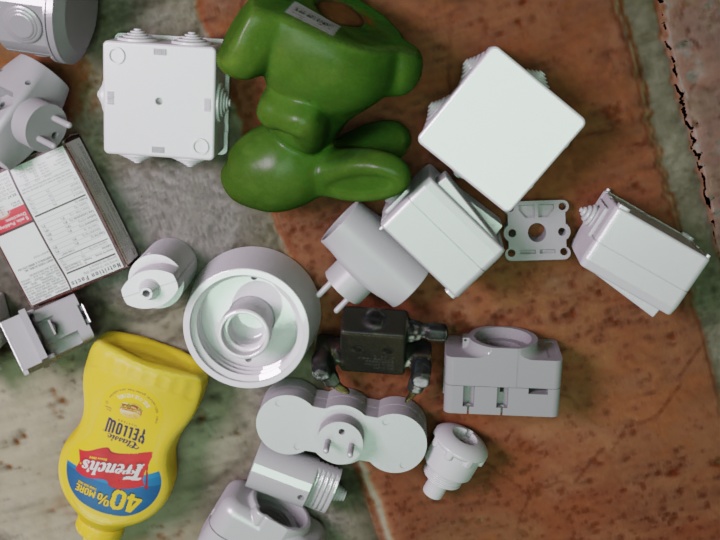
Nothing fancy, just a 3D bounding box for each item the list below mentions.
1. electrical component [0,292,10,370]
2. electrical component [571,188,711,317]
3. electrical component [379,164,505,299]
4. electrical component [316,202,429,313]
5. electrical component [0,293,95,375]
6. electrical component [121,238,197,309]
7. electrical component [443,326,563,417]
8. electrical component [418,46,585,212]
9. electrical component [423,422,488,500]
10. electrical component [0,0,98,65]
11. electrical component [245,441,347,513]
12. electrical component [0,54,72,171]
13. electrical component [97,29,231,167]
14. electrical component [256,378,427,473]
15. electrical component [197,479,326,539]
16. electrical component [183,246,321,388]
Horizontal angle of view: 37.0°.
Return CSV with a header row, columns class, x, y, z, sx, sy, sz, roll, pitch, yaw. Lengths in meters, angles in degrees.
class,x,y,z,sx,sy,sz,roll,pitch,yaw
electrical component,-0.311,0.066,0.865,0.047,0.065,0.076,-8,106,6
electrical component,0.202,-0.015,0.812,0.096,0.061,0.061,29,106,-5
electrical component,0.060,-0.038,0.814,0.096,0.061,0.061,43,104,-9
electrical component,0.000,0.000,0.838,0.077,0.043,0.079,42,105,-9
electrical component,-0.246,0.050,0.853,0.064,0.081,0.042,-27,88,-17
electrical component,-0.155,0.006,0.830,0.043,0.081,0.043,1,106,3
electrical component,0.112,0.079,0.851,0.089,0.050,0.055,2,107,3
electrical component,0.103,-0.107,0.798,0.100,0.048,0.099,38,105,-7
electrical component,0.072,0.160,0.881,0.048,0.048,0.062,25,113,-4
electrical component,-0.226,-0.192,0.778,0.051,0.080,0.080,9,107,6
electrical component,-0.050,0.173,0.892,0.081,0.043,0.043,22,106,-3
electrical component,-0.244,-0.111,0.796,0.079,0.043,0.077,26,77,31
electrical component,-0.146,-0.129,0.807,0.100,0.048,0.099,4,106,2
electrical component,-0.015,0.131,0.862,0.138,0.073,0.052,10,107,1
electrical component,-0.079,0.222,0.902,0.095,0.053,0.059,30,106,-5
electrical component,-0.087,0.041,0.847,0.108,0.060,0.108,1,106,3
